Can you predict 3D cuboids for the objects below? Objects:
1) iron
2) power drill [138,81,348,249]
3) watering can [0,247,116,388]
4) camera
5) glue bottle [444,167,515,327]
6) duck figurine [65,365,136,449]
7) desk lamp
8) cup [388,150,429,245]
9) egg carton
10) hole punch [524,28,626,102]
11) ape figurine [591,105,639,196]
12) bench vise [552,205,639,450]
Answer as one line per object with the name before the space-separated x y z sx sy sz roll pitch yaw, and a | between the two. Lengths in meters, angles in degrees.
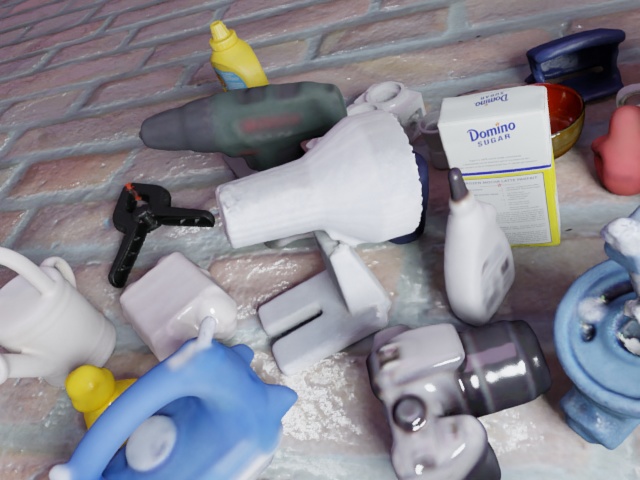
iron | -0.151 0.184 0.500 0.259 0.142 0.118 -42 44 -17
power drill | -0.066 -0.090 0.682 0.229 0.209 0.075 -18 42 9
watering can | -0.329 0.083 0.650 0.101 0.195 0.172 -29 42 -2
camera | 0.115 0.120 0.462 0.136 0.101 0.143 -19 42 8
glue bottle | 0.137 0.001 0.516 0.037 0.174 0.078 21 60 40
duck figurine | -0.223 0.166 0.596 0.104 0.086 0.078 11 54 35
desk lamp | 0.005 0.002 0.550 0.203 0.214 0.117 -29 42 -3
cup | 0.072 -0.040 0.649 0.117 0.095 0.092 -5 46 23
egg carton | -0.163 0.080 0.665 0.107 0.070 0.149 -42 44 -17
hole punch | 0.316 -0.232 0.722 0.108 0.091 0.101 -12 44 15
ape figurine | 0.317 -0.098 0.586 0.077 0.092 0.076 26 63 42
bench vise | 0.242 0.026 0.403 0.121 0.220 0.208 21 60 40
